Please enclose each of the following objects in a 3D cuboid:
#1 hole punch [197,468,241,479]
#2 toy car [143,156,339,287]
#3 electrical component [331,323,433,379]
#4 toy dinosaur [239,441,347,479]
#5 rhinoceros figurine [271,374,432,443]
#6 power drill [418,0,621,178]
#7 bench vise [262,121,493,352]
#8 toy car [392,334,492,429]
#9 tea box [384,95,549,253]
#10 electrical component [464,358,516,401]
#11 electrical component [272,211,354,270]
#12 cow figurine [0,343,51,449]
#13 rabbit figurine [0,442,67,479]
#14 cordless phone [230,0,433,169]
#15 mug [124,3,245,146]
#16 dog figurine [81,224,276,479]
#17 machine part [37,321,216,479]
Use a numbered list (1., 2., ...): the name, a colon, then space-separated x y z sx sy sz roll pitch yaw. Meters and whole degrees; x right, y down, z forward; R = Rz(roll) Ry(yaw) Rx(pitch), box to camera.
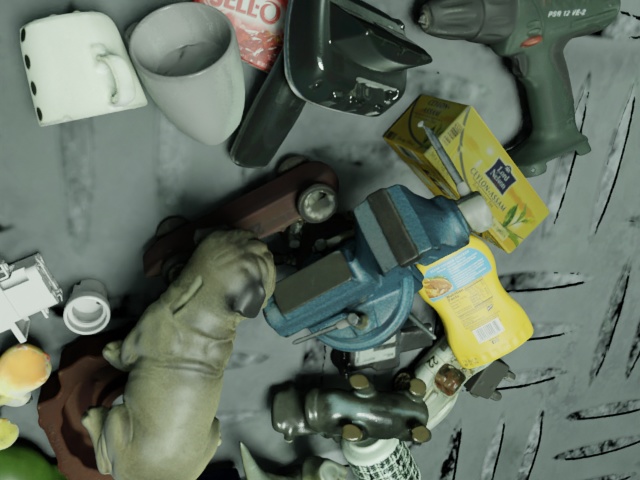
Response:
1. hole punch: -0.137 0.309 0.606 0.142 0.116 0.092 -12 120 -14
2. toy car: -0.073 -0.015 0.517 0.202 0.089 0.053 -29 127 -5
3. electrical component: 0.074 0.116 0.652 0.119 0.048 0.074 -13 115 -17
4. toy dinosaur: 0.007 0.370 0.681 0.404 0.192 0.131 49 47 -12
5. rhinoceros figurine: 0.038 0.200 0.633 0.190 0.112 0.073 4 69 -8
6. power drill: 0.218 -0.177 0.584 0.232 0.086 0.207 -22 109 -15
7. bench vise: 0.065 0.029 0.526 0.223 0.129 0.240 -40 156 7
8. toy car: 0.171 0.164 0.703 0.073 0.056 0.201 39 93 -28
9. tea box: 0.159 -0.071 0.584 0.068 0.098 0.169 -48 120 3
10. electrical component: 0.234 0.194 0.759 0.094 0.021 0.063 28 99 -28
11. electrical component: 0.000 -0.001 0.579 0.102 0.045 0.078 7 106 -23
12. cow figurine: -0.325 0.163 0.502 0.167 0.098 0.068 -48 116 -20
13. rabbit figurine: -0.279 0.272 0.527 0.121 0.170 0.159 -38 157 16
14. cordless phone: 0.003 -0.135 0.516 0.146 0.089 0.184 -3 139 -49
15. mug: -0.114 -0.134 0.458 0.081 0.110 0.107 -60 163 -23
16. dog figurine: -0.100 0.099 0.426 0.121 0.172 0.190 10 136 -36
17. machine part: -0.197 0.169 0.562 0.179 0.056 0.179 -8 112 -21
